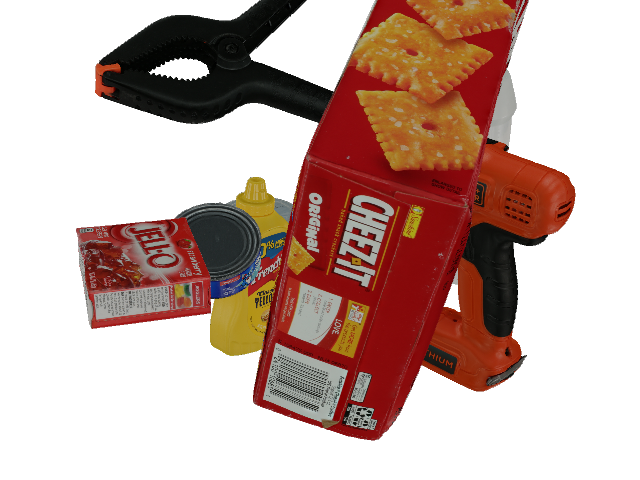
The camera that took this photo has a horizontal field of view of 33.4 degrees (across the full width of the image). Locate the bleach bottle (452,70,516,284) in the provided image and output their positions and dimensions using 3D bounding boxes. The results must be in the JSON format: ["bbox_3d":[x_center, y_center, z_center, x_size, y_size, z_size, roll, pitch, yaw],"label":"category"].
[{"bbox_3d":[0.127,-0.081,1.021,0.103,0.251,0.068,23,40,22],"label":"bleach bottle"}]

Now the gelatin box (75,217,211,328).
[{"bbox_3d":[-0.112,0.017,0.667,0.073,0.030,0.089,-6,28,-14],"label":"gelatin box"}]

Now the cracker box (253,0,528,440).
[{"bbox_3d":[0.041,-0.037,0.509,0.072,0.164,0.213,19,46,5],"label":"cracker box"}]

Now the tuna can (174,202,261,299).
[{"bbox_3d":[-0.095,0.010,0.951,0.086,0.086,0.034,0,-37,-1],"label":"tuna can"}]

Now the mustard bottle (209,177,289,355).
[{"bbox_3d":[-0.073,0.023,1.146,0.096,0.192,0.058,-19,33,-41],"label":"mustard bottle"}]

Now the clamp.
[{"bbox_3d":[-0.060,-0.126,0.797,0.209,0.165,0.036,-17,-27,-21],"label":"clamp"}]

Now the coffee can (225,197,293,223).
[{"bbox_3d":[-0.079,0.027,1.372,0.103,0.140,0.103,0,25,0],"label":"coffee can"}]

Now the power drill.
[{"bbox_3d":[0.094,0.006,0.799,0.185,0.188,0.057,26,38,37],"label":"power drill"}]
